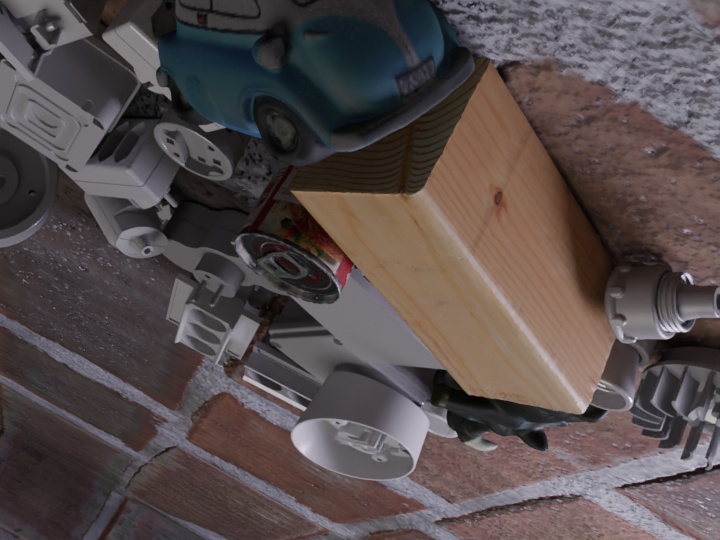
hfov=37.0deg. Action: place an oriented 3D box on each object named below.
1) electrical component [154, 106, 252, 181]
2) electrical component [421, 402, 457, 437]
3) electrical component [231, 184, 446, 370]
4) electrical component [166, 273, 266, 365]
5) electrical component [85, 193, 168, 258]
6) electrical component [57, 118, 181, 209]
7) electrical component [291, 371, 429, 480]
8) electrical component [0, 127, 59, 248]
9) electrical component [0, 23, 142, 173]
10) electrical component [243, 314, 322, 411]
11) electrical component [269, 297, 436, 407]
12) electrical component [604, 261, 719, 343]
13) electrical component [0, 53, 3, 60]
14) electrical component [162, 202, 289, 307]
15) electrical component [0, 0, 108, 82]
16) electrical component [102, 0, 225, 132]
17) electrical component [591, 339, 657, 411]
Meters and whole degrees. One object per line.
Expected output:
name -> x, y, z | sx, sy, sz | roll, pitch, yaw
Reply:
electrical component -> -0.094, -0.091, 0.675 | 0.055, 0.047, 0.055 | 24, 157, 11
electrical component -> 0.070, 0.109, 0.909 | 0.055, 0.047, 0.055 | 24, 157, 11
electrical component -> 0.000, 0.000, 0.742 | 0.089, 0.061, 0.150 | 0, 144, 48
electrical component -> -0.124, 0.032, 0.944 | 0.079, 0.063, 0.121 | 29, 157, -3
electrical component -> -0.181, -0.039, 0.840 | 0.081, 0.043, 0.043 | 51, 174, 38
electrical component -> -0.164, -0.071, 0.796 | 0.083, 0.047, 0.075 | 8, 150, 39
electrical component -> 0.002, 0.125, 0.847 | 0.099, 0.064, 0.099 | 24, 156, 11
electrical component -> -0.303, -0.070, 0.884 | 0.108, 0.108, 0.060 | 31, 163, -6
electrical component -> -0.195, -0.121, 0.715 | 0.078, 0.057, 0.113 | 34, 156, -14
electrical component -> -0.037, 0.095, 0.979 | 0.121, 0.063, 0.078 | 27, 157, 3
electrical component -> 0.000, 0.060, 0.875 | 0.109, 0.056, 0.109 | 40, 154, -26
electrical component -> 0.174, 0.018, 0.610 | 0.062, 0.048, 0.048 | -2, 143, 39
electrical component -> -0.275, -0.150, 0.766 | 0.046, 0.040, 0.040 | 27, 158, -11
electrical component -> -0.105, -0.004, 0.835 | 0.138, 0.073, 0.052 | 12, 152, 34
electrical component -> -0.198, -0.177, 0.591 | 0.063, 0.078, 0.121 | -11, 140, 23
electrical component -> -0.107, -0.123, 0.625 | 0.083, 0.047, 0.076 | 42, 155, -29
electrical component -> 0.161, 0.056, 0.686 | 0.045, 0.055, 0.045 | 23, 156, 11
